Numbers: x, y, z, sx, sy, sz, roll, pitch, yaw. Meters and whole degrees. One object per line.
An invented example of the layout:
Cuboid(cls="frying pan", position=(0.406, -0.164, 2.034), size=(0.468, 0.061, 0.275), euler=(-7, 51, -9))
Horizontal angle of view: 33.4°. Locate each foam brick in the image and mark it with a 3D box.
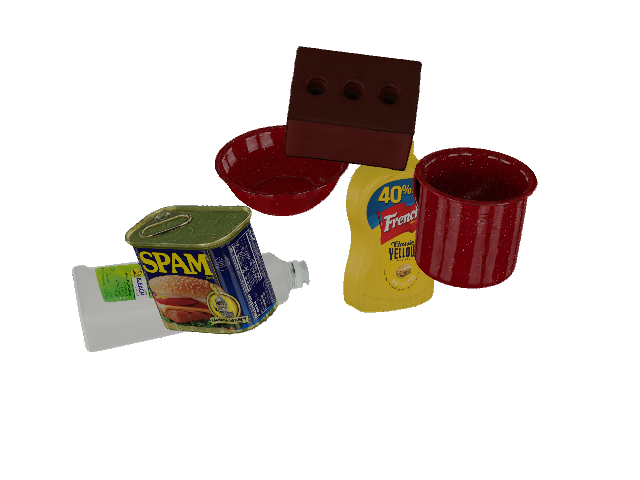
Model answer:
Cuboid(cls="foam brick", position=(0.019, -0.080, 0.655), size=(0.078, 0.053, 0.051), euler=(7, -21, 2))

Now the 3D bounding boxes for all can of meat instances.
Cuboid(cls="can of meat", position=(-0.090, 0.023, 0.821), size=(0.102, 0.084, 0.057), euler=(2, 32, 34))

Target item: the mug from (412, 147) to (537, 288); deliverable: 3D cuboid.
Cuboid(cls="mug", position=(0.110, -0.022, 0.841), size=(0.093, 0.081, 0.117), euler=(-17, 37, -30))

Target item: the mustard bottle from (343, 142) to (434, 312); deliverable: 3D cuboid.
Cuboid(cls="mustard bottle", position=(0.072, -0.027, 1.079), size=(0.096, 0.192, 0.058), euler=(-8, 17, -27))

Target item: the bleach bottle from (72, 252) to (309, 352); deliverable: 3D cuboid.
Cuboid(cls="bleach bottle", position=(-0.139, 0.053, 1.170), size=(0.250, 0.068, 0.103), euler=(-11, 37, -12))

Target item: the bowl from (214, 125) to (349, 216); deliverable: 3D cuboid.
Cuboid(cls="bowl", position=(-0.045, -0.076, 1.281), size=(0.162, 0.055, 0.162), euler=(-2, 35, 1))
